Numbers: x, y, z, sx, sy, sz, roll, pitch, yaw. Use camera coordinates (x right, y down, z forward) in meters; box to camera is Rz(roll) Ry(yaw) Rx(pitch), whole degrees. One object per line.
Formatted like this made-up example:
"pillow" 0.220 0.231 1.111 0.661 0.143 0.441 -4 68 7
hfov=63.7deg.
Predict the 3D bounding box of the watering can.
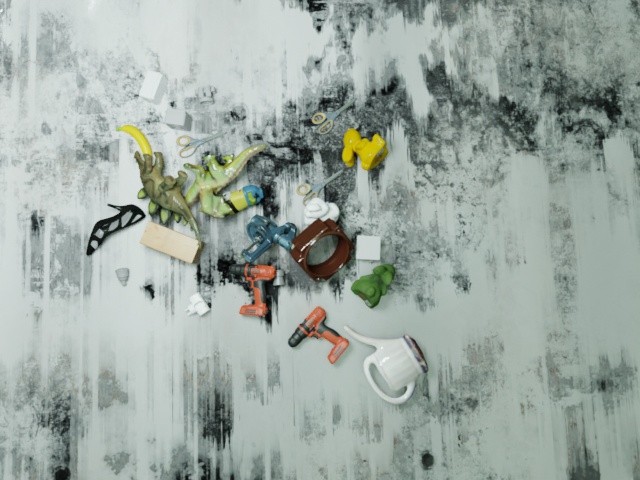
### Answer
"watering can" 0.251 0.420 1.876 0.225 0.103 0.349 -30 86 -5

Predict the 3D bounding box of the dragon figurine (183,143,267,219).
"dragon figurine" -0.366 -0.197 1.892 0.408 0.122 0.245 -14 79 19

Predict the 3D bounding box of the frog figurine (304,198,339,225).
"frog figurine" 0.006 -0.096 1.898 0.137 0.159 0.123 -12 88 -1
